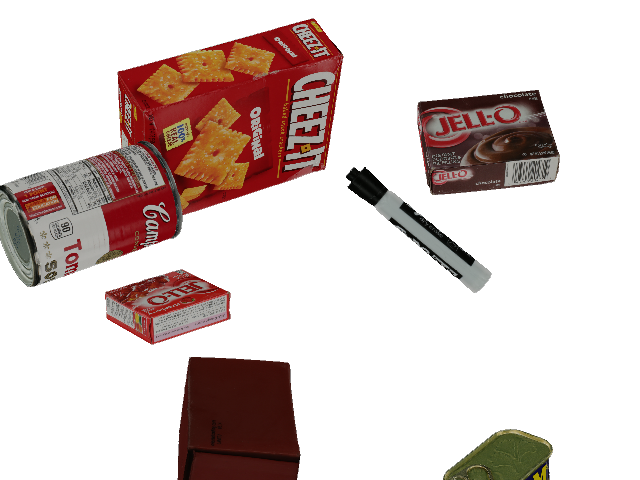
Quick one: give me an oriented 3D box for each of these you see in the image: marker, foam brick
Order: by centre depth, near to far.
[{"bbox_3d":[-0.041,0.098,0.512,0.053,0.051,0.078,6,26,-8],"label":"foam brick"},{"bbox_3d":[0.067,-0.009,0.739,0.121,0.020,0.020,40,-1,-1],"label":"marker"}]

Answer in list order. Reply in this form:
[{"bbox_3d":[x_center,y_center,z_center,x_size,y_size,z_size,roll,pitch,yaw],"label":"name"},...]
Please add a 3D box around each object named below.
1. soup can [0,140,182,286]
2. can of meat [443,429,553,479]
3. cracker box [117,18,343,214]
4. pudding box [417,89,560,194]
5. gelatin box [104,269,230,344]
[{"bbox_3d":[-0.149,-0.018,0.683,0.102,0.068,0.069,-21,10,-29],"label":"soup can"},{"bbox_3d":[0.153,0.223,0.902,0.058,0.084,0.101,14,30,42],"label":"can of meat"},{"bbox_3d":[-0.090,-0.115,1.068,0.213,0.072,0.164,-19,-35,-23],"label":"cracker box"},{"bbox_3d":[0.146,-0.088,0.944,0.113,0.090,0.039,-4,-42,-1],"label":"pudding box"},{"bbox_3d":[-0.137,0.058,0.960,0.089,0.030,0.073,-17,27,-39],"label":"gelatin box"}]
